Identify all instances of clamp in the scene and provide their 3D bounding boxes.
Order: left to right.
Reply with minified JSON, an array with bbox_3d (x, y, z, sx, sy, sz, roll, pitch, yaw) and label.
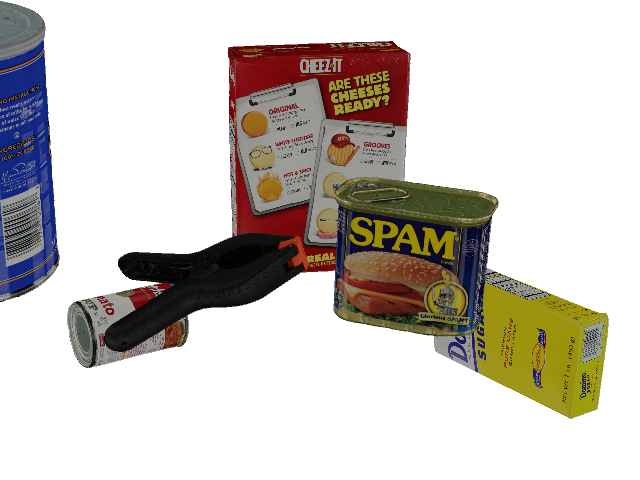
[{"bbox_3d":[-0.097,0.037,0.862,0.172,0.039,0.120,-12,38,15],"label":"clamp"}]

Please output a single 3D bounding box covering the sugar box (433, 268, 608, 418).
[{"bbox_3d":[0.181,0.088,0.993,0.048,0.093,0.176,-11,21,-39],"label":"sugar box"}]

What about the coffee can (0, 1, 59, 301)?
[{"bbox_3d":[-0.197,-0.049,0.575,0.103,0.140,0.103,3,27,-2],"label":"coffee can"}]

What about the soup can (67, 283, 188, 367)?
[{"bbox_3d":[-0.192,0.084,1.063,0.102,0.068,0.069,-11,6,-32],"label":"soup can"}]

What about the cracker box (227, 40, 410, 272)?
[{"bbox_3d":[-0.004,-0.078,1.020,0.164,0.214,0.072,-4,22,-11],"label":"cracker box"}]

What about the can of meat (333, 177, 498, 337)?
[{"bbox_3d":[0.058,0.011,0.689,0.102,0.084,0.057,9,22,17],"label":"can of meat"}]
